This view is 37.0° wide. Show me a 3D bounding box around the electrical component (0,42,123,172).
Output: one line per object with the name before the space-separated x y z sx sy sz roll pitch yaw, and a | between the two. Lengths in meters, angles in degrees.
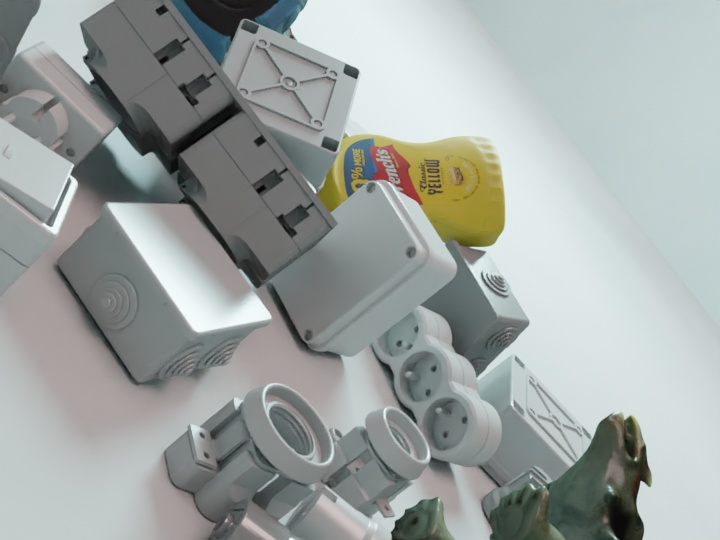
electrical component | -0.185 -0.086 0.617 0.066 0.047 0.076 45 20 -12

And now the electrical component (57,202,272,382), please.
electrical component | -0.109 0.011 0.599 0.099 0.048 0.100 53 20 12

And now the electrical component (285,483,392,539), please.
electrical component | -0.013 0.142 0.578 0.046 0.040 0.040 42 20 -6

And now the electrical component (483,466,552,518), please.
electrical component | 0.121 0.173 0.800 0.040 0.046 0.040 42 20 -20

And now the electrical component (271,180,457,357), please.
electrical component | 0.000 0.000 0.760 0.057 0.113 0.078 23 32 -57

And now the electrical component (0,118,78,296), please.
electrical component | -0.188 -0.043 0.509 0.096 0.061 0.061 41 21 -23

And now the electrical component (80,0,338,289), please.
electrical component | -0.101 -0.079 0.686 0.186 0.060 0.105 53 -12 -1

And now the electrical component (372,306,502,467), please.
electrical component | 0.067 0.089 0.829 0.074 0.052 0.138 26 30 -49

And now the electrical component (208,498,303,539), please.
electrical component | -0.042 0.140 0.515 0.065 0.044 0.044 40 21 -11

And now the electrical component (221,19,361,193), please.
electrical component | -0.064 -0.129 0.852 0.109 0.056 0.108 22 49 -10

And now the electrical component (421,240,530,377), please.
electrical component | 0.084 0.037 0.898 0.048 0.099 0.099 10 42 -43

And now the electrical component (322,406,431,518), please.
electrical component | 0.009 0.115 0.649 0.048 0.055 0.066 15 39 -59

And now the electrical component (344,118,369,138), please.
electrical component | -0.013 -0.103 1.015 0.095 0.054 0.059 46 19 -9

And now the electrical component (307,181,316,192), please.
electrical component | -0.086 -0.066 0.782 0.089 0.056 0.050 46 19 -8

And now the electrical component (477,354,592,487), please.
electrical component | 0.141 0.140 0.890 0.108 0.056 0.108 46 19 -8

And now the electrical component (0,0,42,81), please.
electrical component | -0.215 -0.145 0.589 0.048 0.099 0.099 18 34 -34

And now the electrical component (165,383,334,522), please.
electrical component | -0.051 0.095 0.554 0.078 0.057 0.058 32 26 -41
